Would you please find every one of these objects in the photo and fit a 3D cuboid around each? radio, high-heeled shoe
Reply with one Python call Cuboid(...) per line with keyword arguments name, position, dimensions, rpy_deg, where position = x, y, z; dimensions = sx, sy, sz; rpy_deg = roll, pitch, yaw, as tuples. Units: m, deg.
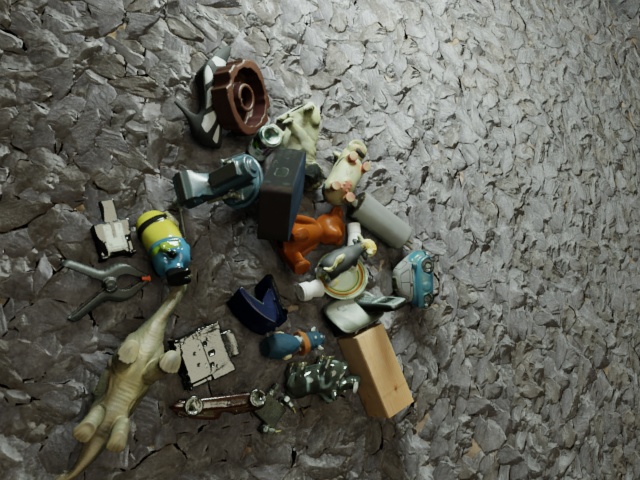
Cuboid(name="radio", position=(-0.083, -0.109, 1.203), dimensions=(0.073, 0.131, 0.230), rpy_deg=(7, 34, 2))
Cuboid(name="high-heeled shoe", position=(-0.236, -0.336, 1.262), dimensions=(0.145, 0.086, 0.249), rpy_deg=(42, 63, -24))

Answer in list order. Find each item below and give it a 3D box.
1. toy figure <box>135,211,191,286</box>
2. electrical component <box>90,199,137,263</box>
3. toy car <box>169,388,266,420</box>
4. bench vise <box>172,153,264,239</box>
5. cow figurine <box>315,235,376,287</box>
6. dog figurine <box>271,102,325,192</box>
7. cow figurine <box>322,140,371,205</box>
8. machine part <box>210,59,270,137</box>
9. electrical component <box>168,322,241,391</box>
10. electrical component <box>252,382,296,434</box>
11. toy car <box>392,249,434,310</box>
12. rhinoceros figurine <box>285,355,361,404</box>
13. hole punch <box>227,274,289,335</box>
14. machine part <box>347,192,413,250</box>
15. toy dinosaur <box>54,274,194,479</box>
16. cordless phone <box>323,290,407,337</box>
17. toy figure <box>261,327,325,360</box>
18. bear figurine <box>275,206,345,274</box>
Cuboid(name="toy figure", position=(-0.317, 0.012, 1.093), dimensions=(0.089, 0.082, 0.180), rpy_deg=(7, 43, -40))
Cuboid(name="electrical component", position=(-0.426, -0.019, 1.091), dimensions=(0.075, 0.048, 0.119), rpy_deg=(-17, 87, -33))
Cuboid(name="toy car", position=(-0.207, 0.342, 1.111), dimensions=(0.202, 0.089, 0.053), rpy_deg=(2, 74, -31))
Cuboid(name="bench vise", position=(-0.201, -0.111, 1.190), dimensions=(0.240, 0.224, 0.129), rpy_deg=(4, 56, -62))
Cuboid(name="cow figurine", position=(0.070, 0.039, 1.307), dimensions=(0.167, 0.098, 0.068), rpy_deg=(-34, 74, -18))
Cuboid(name="dog figurine", position=(-0.030, -0.235, 1.356), dimensions=(0.172, 0.121, 0.190), rpy_deg=(-42, 115, -27))
Cuboid(name="cow figurine", position=(0.066, -0.173, 1.369), dimensions=(0.085, 0.127, 0.195), rpy_deg=(35, 65, -20))
Cuboid(name="machine part", position=(-0.184, -0.329, 1.253), dimensions=(0.179, 0.056, 0.179), rpy_deg=(2, 88, -63))
Cuboid(name="electrical component", position=(-0.239, 0.239, 1.136), dimensions=(0.134, 0.058, 0.114), rpy_deg=(-22, 92, -32))
Cuboid(name="electrical component", position=(-0.104, 0.379, 1.189), dimensions=(0.102, 0.045, 0.078), rpy_deg=(-44, 103, -30))
Cuboid(name="toy car", position=(0.244, 0.106, 1.433), dimensions=(0.103, 0.109, 0.161), rpy_deg=(0, 90, -8))
Cuboid(name="rhinoceros figurine", position=(0.010, 0.325, 1.252), dimensions=(0.190, 0.073, 0.112), rpy_deg=(3, 76, -29))
Cuboid(name="hole punch", position=(-0.138, 0.150, 1.177), dimensions=(0.092, 0.142, 0.116), rpy_deg=(-16, 74, -34))
Cuboid(name="machine part", position=(0.159, -0.051, 1.424), dimensions=(0.243, 0.079, 0.079), rpy_deg=(35, 64, -18))
Cuboid(name="toy dinosaur", position=(-0.344, 0.234, 0.991), dimensions=(0.105, 0.198, 0.471), rpy_deg=(40, 60, -16))
Cuboid(name="cordless phone", position=(0.110, 0.174, 1.280), dimensions=(0.146, 0.184, 0.088), rpy_deg=(-21, 94, -32))
Cuboid(name="toy figure", position=(-0.060, 0.238, 1.241), dimensions=(0.154, 0.058, 0.064), rpy_deg=(0, 86, -35))
Cuboid(name="bear figurine", position=(-0.005, -0.006, 1.294), dimensions=(0.196, 0.132, 0.120), rpy_deg=(-10, 115, -28))
